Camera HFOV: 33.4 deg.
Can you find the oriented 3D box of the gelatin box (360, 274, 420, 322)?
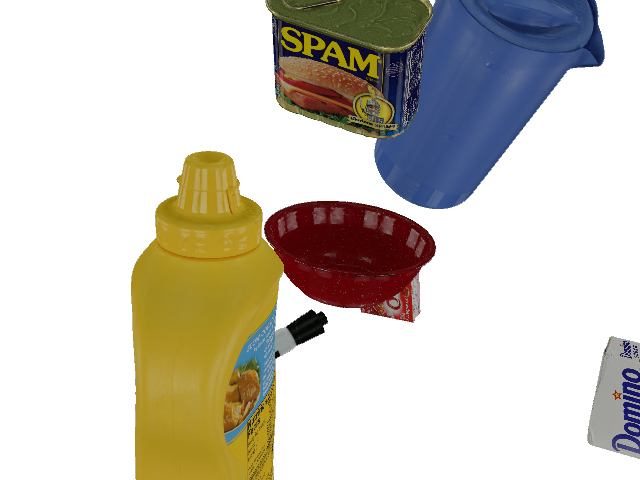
[{"bbox_3d":[0.086,0.054,1.338,0.073,0.089,0.030,10,32,26],"label":"gelatin box"}]

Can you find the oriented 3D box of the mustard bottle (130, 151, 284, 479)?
[{"bbox_3d":[-0.045,0.057,0.435,0.058,0.192,0.096,8,24,11],"label":"mustard bottle"}]

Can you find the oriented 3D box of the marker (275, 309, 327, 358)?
[{"bbox_3d":[-0.048,0.083,0.745,0.121,0.020,0.020,-29,6,-11],"label":"marker"}]

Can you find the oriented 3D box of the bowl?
[{"bbox_3d":[0.025,0.019,1.006,0.162,0.055,0.162,5,24,-3],"label":"bowl"}]

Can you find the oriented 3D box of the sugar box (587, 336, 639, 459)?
[{"bbox_3d":[0.319,0.149,0.892,0.176,0.093,0.048,12,24,18],"label":"sugar box"}]

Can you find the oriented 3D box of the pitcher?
[{"bbox_3d":[0.125,-0.143,0.957,0.144,0.149,0.243,-7,-31,-24],"label":"pitcher"}]

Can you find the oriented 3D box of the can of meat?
[{"bbox_3d":[0.017,-0.120,0.689,0.102,0.057,0.084,21,-36,16],"label":"can of meat"}]
